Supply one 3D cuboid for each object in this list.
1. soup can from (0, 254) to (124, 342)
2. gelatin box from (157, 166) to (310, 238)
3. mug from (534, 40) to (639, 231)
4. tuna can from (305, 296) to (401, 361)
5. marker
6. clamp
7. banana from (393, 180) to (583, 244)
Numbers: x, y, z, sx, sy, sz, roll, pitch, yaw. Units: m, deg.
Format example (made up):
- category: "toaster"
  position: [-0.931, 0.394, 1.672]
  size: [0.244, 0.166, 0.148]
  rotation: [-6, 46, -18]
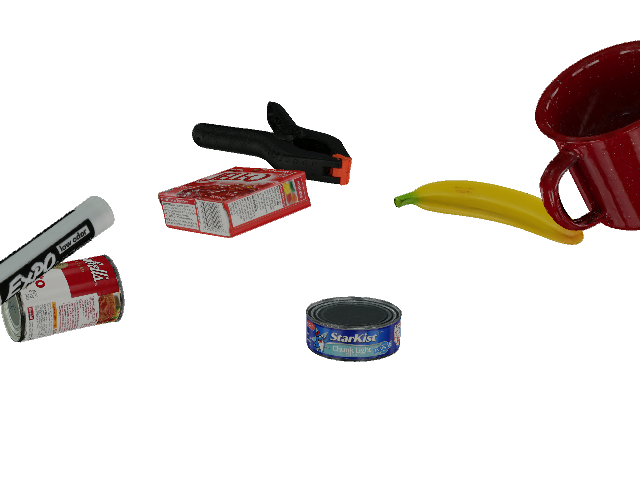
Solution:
- category: "soup can"
  position: [-0.250, 0.056, 1.027]
  size: [0.102, 0.068, 0.069]
  rotation: [-11, 6, -32]
- category: "gelatin box"
  position: [-0.063, -0.030, 0.767]
  size: [0.073, 0.030, 0.089]
  rotation: [-22, 19, -35]
- category: "mug"
  position: [0.180, -0.052, 0.643]
  size: [0.117, 0.081, 0.093]
  rotation: [-43, 33, -14]
- category: "tuna can"
  position: [0.029, 0.079, 0.955]
  size: [0.086, 0.034, 0.086]
  rotation: [0, 15, 0]
- category: "marker"
  position: [-0.150, 0.015, 0.529]
  size: [0.020, 0.020, 0.120]
  rotation: [0, 31, 42]
- category: "clamp"
  position: [-0.044, -0.095, 1.073]
  size: [0.120, 0.039, 0.172]
  rotation: [-23, 36, -31]
- category: "banana"
  position: [0.180, -0.031, 1.109]
  size: [0.198, 0.037, 0.069]
  rotation: [11, 39, 22]
